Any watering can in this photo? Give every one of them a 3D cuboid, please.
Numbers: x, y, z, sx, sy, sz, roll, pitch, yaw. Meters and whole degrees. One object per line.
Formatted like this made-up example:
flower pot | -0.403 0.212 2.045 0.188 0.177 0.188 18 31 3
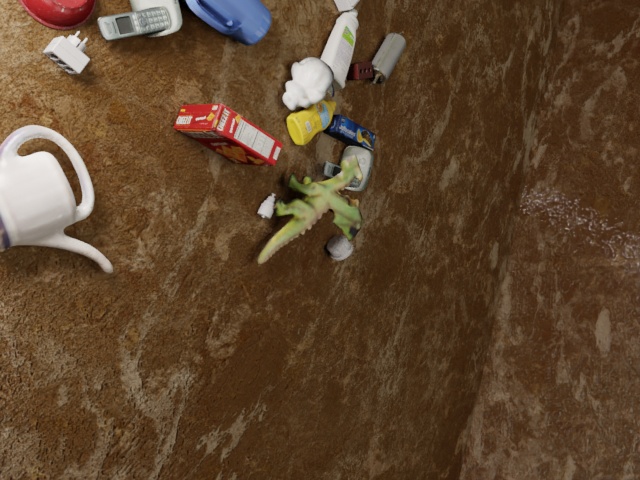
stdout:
watering can | -0.546 -0.045 1.014 0.227 0.104 0.342 -31 120 -38

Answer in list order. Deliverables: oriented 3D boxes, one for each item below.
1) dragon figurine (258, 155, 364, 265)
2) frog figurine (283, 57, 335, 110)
dragon figurine | 0.005 -0.075 1.494 0.120 0.243 0.416 68 43 -67
frog figurine | -0.042 -0.448 1.475 0.161 0.121 0.138 -29 86 -30
